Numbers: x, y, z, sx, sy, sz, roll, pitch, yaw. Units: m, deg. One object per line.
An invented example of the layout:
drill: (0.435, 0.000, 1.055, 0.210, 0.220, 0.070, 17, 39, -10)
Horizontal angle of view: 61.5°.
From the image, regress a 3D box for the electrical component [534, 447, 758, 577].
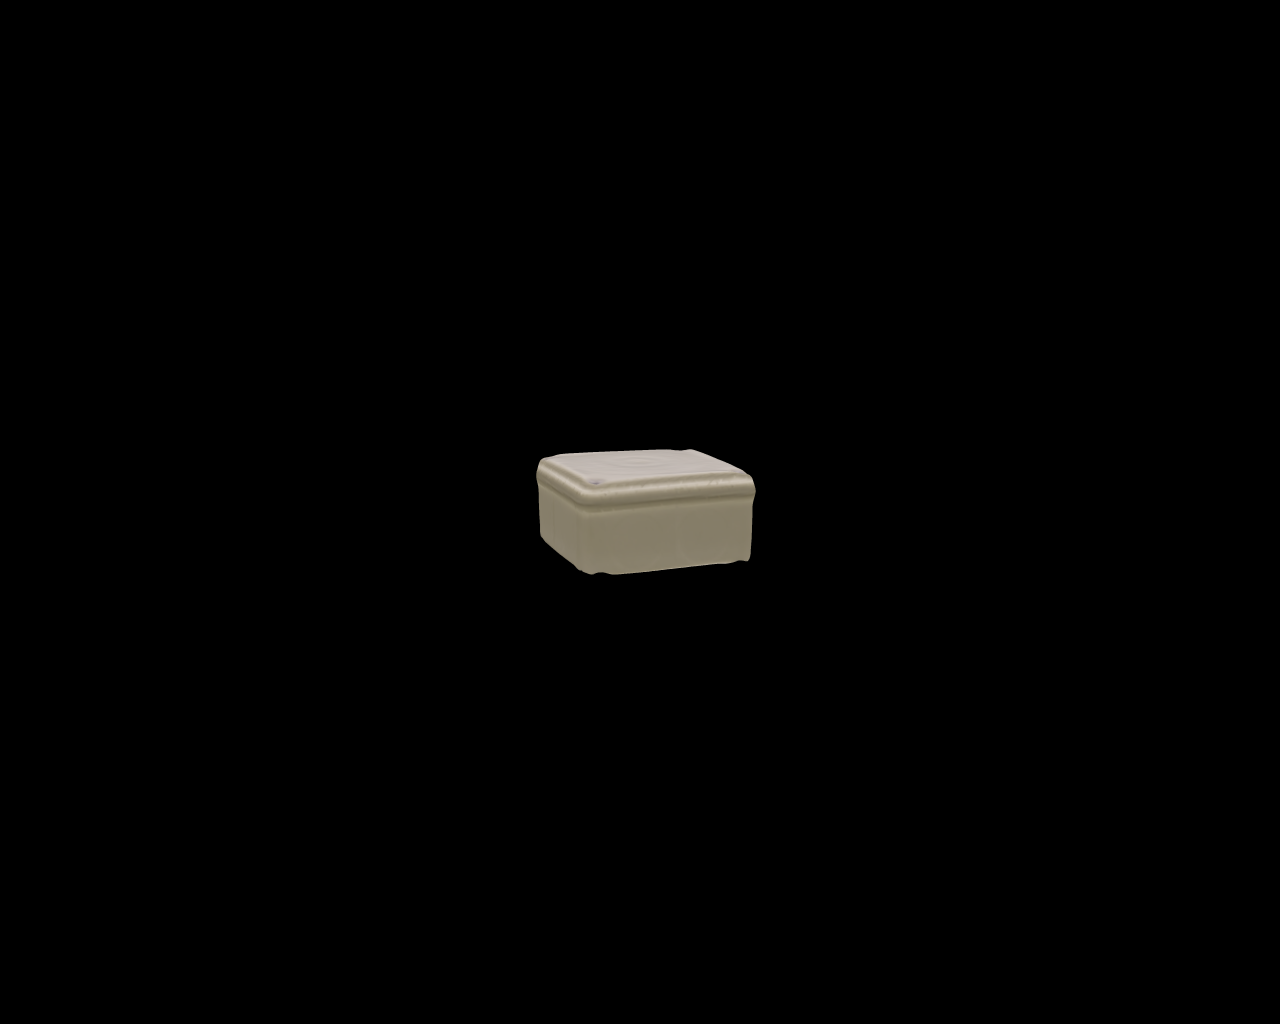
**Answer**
electrical component: (0.001, -0.003, 0.650, 0.109, 0.056, 0.109, -4, 13, -19)
